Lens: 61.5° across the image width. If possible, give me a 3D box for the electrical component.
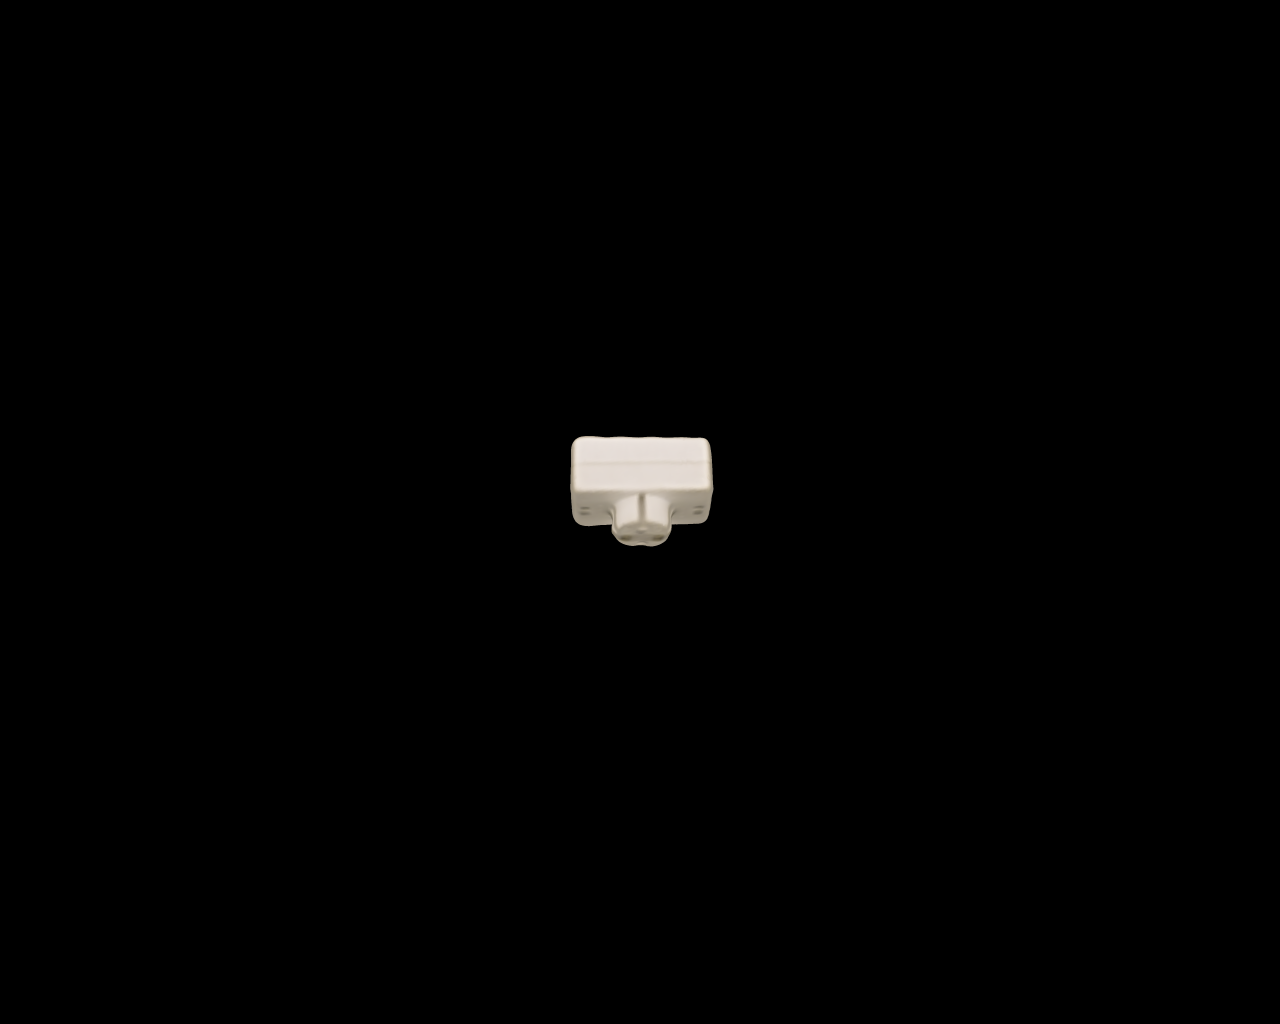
[{"bbox_3d":[0.001,-0.003,0.650,0.083,0.076,0.047,0,-28,0],"label":"electrical component"}]
